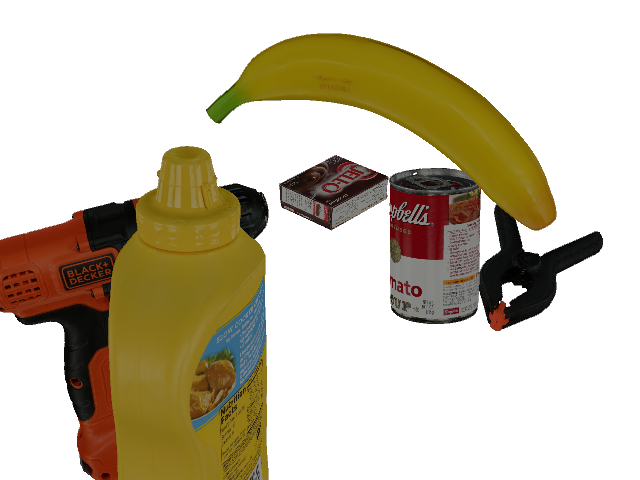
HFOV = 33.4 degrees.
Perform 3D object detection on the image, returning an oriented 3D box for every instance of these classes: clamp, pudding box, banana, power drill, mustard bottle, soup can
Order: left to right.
[{"bbox_3d":[-0.112,0.060,0.705,0.184,0.187,0.057,-14,27,-8],"label":"power drill"},{"bbox_3d":[-0.054,0.052,0.451,0.058,0.192,0.096,11,28,17],"label":"mustard bottle"},{"bbox_3d":[0.017,-0.062,1.354,0.090,0.039,0.113,24,41,35],"label":"pudding box"},{"bbox_3d":[0.040,-0.068,0.578,0.198,0.070,0.037,19,12,8],"label":"banana"},{"bbox_3d":[0.085,0.003,0.794,0.068,0.102,0.068,-1,18,0],"label":"soup can"},{"bbox_3d":[0.207,0.022,1.117,0.120,0.039,0.171,25,49,28],"label":"clamp"}]
